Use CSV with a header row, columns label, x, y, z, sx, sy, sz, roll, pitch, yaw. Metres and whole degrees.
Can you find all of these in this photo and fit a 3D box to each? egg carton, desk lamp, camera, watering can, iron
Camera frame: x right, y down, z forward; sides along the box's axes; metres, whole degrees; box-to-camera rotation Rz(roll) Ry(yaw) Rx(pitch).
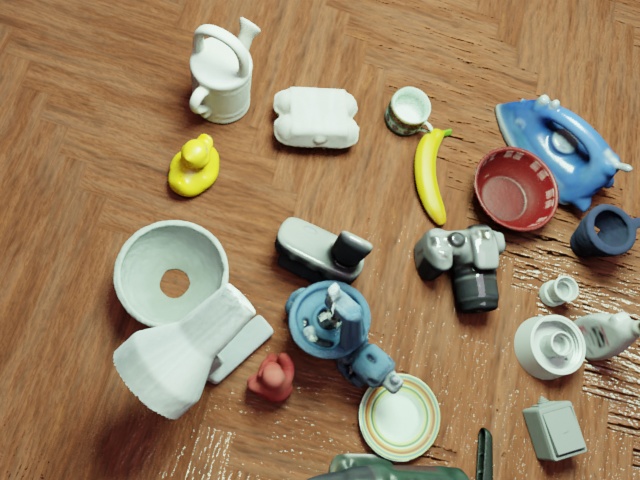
label,x,y,z,sx,sy,sz,roll,pitch,yaw
egg carton,-0.007,-0.211,1.001,0.150,0.069,0.107,-1,73,-10
desk lamp,-0.164,0.141,0.787,0.203,0.213,0.118,-41,84,-19
camera,0.243,0.050,0.949,0.143,0.100,0.137,-1,73,-11
watering can,-0.158,-0.286,0.930,0.101,0.194,0.173,10,71,-7
iron,0.435,-0.182,1.034,0.119,0.141,0.258,-40,83,-19

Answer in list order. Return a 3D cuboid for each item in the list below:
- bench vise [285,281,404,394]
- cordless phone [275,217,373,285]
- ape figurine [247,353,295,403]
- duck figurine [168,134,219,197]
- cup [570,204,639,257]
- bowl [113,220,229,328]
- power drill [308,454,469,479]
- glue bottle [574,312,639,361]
label,x,y,z,sx,sy,sz,roll,pitch,yaw
bench vise,0.050,0.128,0.827,0.207,0.219,0.121,27,70,-1
cordless phone,0.008,0.003,0.876,0.147,0.185,0.094,24,70,-2
ape figurine,-0.070,0.204,0.849,0.078,0.092,0.076,-16,76,-14
duck figurine,-0.205,-0.126,0.930,0.077,0.086,0.105,30,70,0
cup,0.502,-0.010,1.018,0.118,0.095,0.091,-14,76,-14
bowl,-0.223,0.058,0.876,0.167,0.074,0.167,3,73,-9
power drill,0.075,0.335,0.773,0.230,0.208,0.075,3,72,-9
glue bottle,0.479,0.149,0.923,0.037,0.173,0.078,-17,77,-14
